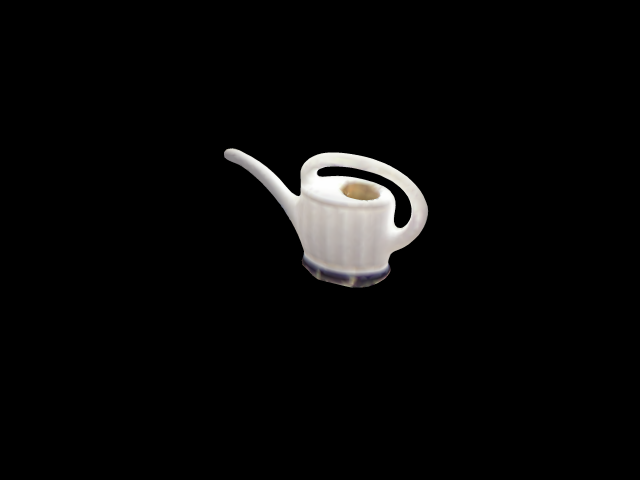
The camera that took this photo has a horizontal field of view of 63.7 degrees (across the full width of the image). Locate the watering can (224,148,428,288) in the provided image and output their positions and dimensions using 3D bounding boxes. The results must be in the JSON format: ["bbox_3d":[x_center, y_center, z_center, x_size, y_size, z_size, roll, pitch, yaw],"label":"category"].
[{"bbox_3d":[0.003,-0.043,0.850,0.348,0.220,0.106,12,30,21],"label":"watering can"}]
